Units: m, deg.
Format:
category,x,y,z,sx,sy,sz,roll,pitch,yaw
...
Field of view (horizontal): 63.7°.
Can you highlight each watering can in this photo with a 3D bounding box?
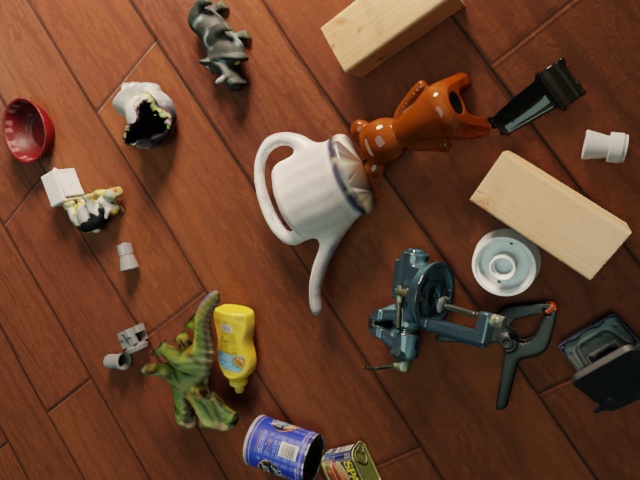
category,x,y,z,sx,sy,sz,roll,pitch,yaw
watering can,0.003,-0.048,0.951,0.222,0.105,0.348,-23,88,26

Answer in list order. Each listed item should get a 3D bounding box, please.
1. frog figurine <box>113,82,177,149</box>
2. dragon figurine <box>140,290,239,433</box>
category,x,y,z,sx,sy,sz,roll,pitch,yaw
frog figurine,-0.383,-0.276,1.121,0.162,0.123,0.135,46,132,52
dragon figurine,-0.249,0.296,1.113,0.244,0.124,0.402,51,131,8
